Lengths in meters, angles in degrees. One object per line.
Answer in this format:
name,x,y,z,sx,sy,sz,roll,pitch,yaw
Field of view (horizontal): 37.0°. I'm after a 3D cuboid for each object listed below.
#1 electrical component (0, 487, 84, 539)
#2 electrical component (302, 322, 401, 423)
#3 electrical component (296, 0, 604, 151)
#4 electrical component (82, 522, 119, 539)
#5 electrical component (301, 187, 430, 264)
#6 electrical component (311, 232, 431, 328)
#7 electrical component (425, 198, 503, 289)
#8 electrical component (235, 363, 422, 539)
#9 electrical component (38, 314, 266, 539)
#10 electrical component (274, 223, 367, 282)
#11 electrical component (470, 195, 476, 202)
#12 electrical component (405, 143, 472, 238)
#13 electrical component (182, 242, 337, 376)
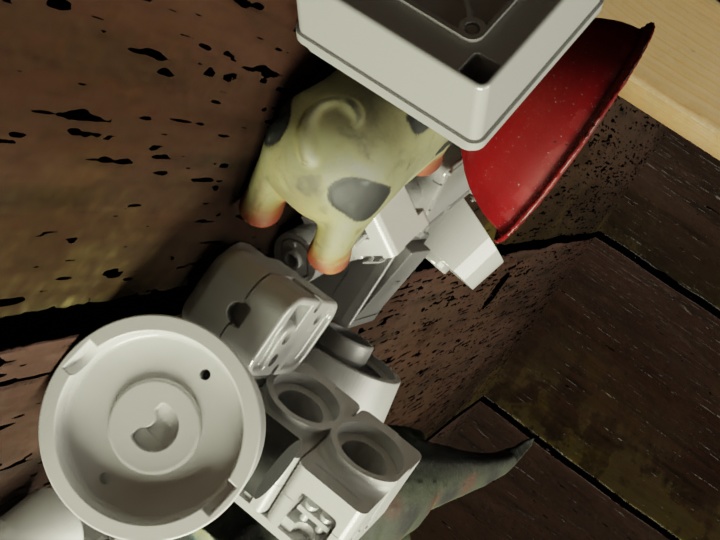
electrical component,-0.182,0.145,0.558,0.065,0.044,0.044,-20,144,-58
electrical component,-0.021,0.073,0.788,0.060,0.108,0.108,-62,166,7
electrical component,0.043,-0.128,0.498,0.108,0.109,0.056,-49,163,-19
electrical component,-0.152,0.152,0.637,0.078,0.057,0.058,-44,163,-35
electrical component,0.008,-0.042,0.666,0.081,0.042,0.063,-44,120,-35
electrical component,0.000,0.000,0.767,0.096,0.061,0.062,-57,166,13
electrical component,0.074,-0.034,0.864,0.064,0.099,0.099,-48,167,2
electrical component,-0.046,0.101,0.668,0.061,0.150,0.089,-59,166,26
electrical component,-0.099,0.078,0.542,0.108,0.108,0.060,-53,172,-4
electrical component,-0.024,-0.017,0.691,0.065,0.044,0.044,-31,154,-46
electrical component,0.124,-0.102,0.946,0.096,0.061,0.062,-47,167,6
electrical component,0.049,-0.078,0.740,0.096,0.061,0.061,-40,160,-46
electrical component,-0.060,0.023,0.626,0.053,0.059,0.095,-55,166,5
